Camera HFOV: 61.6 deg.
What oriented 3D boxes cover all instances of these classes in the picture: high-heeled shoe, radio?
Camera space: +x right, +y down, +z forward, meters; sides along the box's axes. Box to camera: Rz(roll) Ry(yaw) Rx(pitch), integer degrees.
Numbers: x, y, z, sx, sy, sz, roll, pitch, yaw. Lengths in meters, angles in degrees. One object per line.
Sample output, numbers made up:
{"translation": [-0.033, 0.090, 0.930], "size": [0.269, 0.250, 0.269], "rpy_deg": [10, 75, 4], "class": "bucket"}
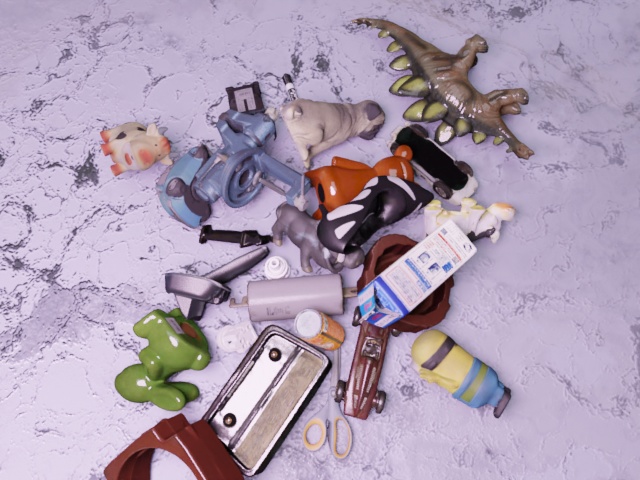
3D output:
{"translation": [0.107, -0.038, 0.899], "size": [0.249, 0.086, 0.145], "rpy_deg": [-10, 34, -16], "class": "high-heeled shoe"}
{"translation": [-0.092, 0.266, 0.917], "size": [0.131, 0.073, 0.229], "rpy_deg": [32, 76, 17], "class": "radio"}

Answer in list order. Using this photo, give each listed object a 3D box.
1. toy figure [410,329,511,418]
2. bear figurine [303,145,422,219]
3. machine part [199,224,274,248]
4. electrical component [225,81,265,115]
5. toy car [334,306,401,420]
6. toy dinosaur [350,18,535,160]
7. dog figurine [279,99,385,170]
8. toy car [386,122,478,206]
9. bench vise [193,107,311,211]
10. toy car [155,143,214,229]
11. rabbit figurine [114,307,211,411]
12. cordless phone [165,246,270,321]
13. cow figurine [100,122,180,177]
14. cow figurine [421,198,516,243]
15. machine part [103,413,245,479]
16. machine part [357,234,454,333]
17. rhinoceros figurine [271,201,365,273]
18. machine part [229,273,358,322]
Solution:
{"translation": [0.238, 0.223, 0.916], "size": [0.180, 0.082, 0.089], "rpy_deg": [28, 79, 13], "class": "toy figure"}
{"translation": [0.082, -0.106, 1.018], "size": [0.196, 0.132, 0.120], "rpy_deg": [-15, 87, -21], "class": "bear figurine"}
{"translation": [-0.162, -0.006, 1.016], "size": [0.139, 0.084, 0.039], "rpy_deg": [5, 101, 17], "class": "machine part"}
{"translation": [-0.149, -0.259, 1.104], "size": [0.075, 0.047, 0.119], "rpy_deg": [-9, 71, 0], "class": "electrical component"}
{"translation": [0.085, 0.206, 0.936], "size": [0.089, 0.053, 0.202], "rpy_deg": [16, 67, 1], "class": "toy car"}
{"translation": [0.247, -0.319, 1.076], "size": [0.198, 0.105, 0.472], "rpy_deg": [-34, 69, -4], "class": "toy dinosaur"}
{"translation": [0.030, -0.236, 1.028], "size": [0.191, 0.172, 0.121], "rpy_deg": [-25, 84, 2], "class": "dog figurine"}
{"translation": [0.217, -0.151, 1.048], "size": [0.073, 0.056, 0.202], "rpy_deg": [-45, 75, -4], "class": "toy car"}
{"translation": [-0.105, -0.134, 0.982], "size": [0.241, 0.128, 0.223], "rpy_deg": [31, 63, 22], "class": "bench vise"}
{"translation": [-0.262, -0.107, 1.036], "size": [0.103, 0.109, 0.161], "rpy_deg": [4, 63, 28], "class": "toy car"}
{"translation": [-0.276, 0.223, 0.941], "size": [0.159, 0.121, 0.170], "rpy_deg": [45, 98, 8], "class": "rabbit figurine"}
{"translation": [-0.170, 0.060, 0.952], "size": [0.184, 0.146, 0.089], "rpy_deg": [-30, 82, -6], "class": "cordless phone"}
{"translation": [-0.348, -0.177, 1.030], "size": [0.127, 0.085, 0.195], "rpy_deg": [-26, 30, -12], "class": "cow figurine"}
{"translation": [0.273, -0.024, 0.993], "size": [0.167, 0.068, 0.098], "rpy_deg": [-1, 111, 3], "class": "cow figurine"}
{"translation": [-0.227, 0.396, 0.845], "size": [0.201, 0.087, 0.201], "rpy_deg": [-43, 77, 18], "class": "machine part"}
{"translation": [0.151, 0.078, 0.954], "size": [0.179, 0.056, 0.179], "rpy_deg": [7, 61, -14], "class": "machine part"}
{"translation": [-0.002, -0.003, 0.966], "size": [0.191, 0.112, 0.073], "rpy_deg": [35, 33, 27], "class": "rhinoceros figurine"}
{"translation": [-0.043, 0.104, 0.968], "size": [0.243, 0.079, 0.079], "rpy_deg": [-5, 72, 0], "class": "machine part"}
